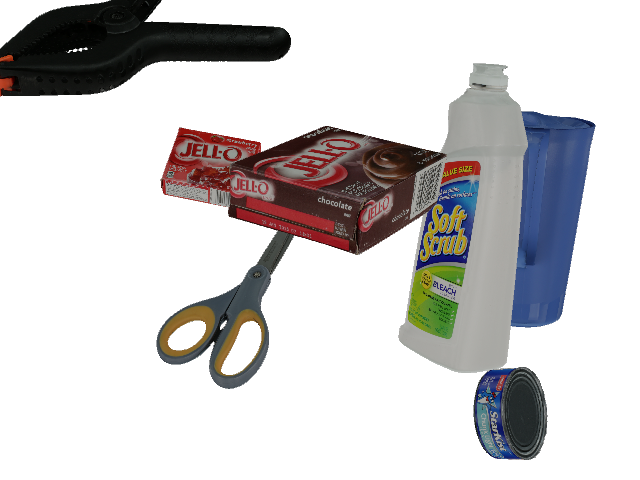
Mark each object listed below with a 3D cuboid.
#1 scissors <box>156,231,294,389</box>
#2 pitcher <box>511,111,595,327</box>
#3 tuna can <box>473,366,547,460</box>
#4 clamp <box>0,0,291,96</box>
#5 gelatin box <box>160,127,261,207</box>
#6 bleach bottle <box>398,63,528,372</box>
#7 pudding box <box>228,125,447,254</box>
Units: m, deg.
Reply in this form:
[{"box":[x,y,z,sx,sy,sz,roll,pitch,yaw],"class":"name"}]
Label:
[{"box":[-0.070,0.036,0.854,0.096,0.016,0.201,0,44,9],"class":"scissors"},{"box":[0.236,-0.025,1.235,0.149,0.243,0.145,-6,17,-32],"class":"pitcher"},{"box":[0.178,0.162,0.999,0.034,0.086,0.085,-8,-5,37],"class":"tuna can"},{"box":[-0.138,-0.148,0.783,0.209,0.036,0.165,-31,51,-31],"class":"clamp"},{"box":[-0.112,-0.075,1.095,0.089,0.073,0.030,12,-37,2],"class":"gelatin box"},{"box":[0.124,-0.022,0.897,0.068,0.251,0.103,-4,16,-30],"class":"bleach bottle"},{"box":[0.012,-0.034,0.642,0.090,0.039,0.113,17,23,26],"class":"pudding box"}]
